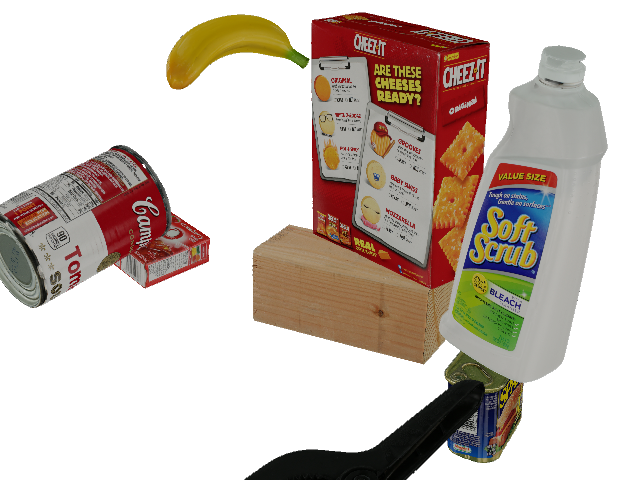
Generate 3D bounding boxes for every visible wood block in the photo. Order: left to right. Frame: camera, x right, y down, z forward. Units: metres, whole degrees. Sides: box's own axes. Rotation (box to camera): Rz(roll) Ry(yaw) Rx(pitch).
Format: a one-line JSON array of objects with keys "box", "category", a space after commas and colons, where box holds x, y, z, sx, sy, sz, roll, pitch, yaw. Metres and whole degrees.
[{"box": [0.036, 0.056, 1.173, 0.206, 0.091, 0.090, 13, 26, 24], "category": "wood block"}]

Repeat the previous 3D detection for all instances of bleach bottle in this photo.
[{"box": [0.151, -0.022, 0.786, 0.067, 0.251, 0.103, -21, 39, -36], "category": "bleach bottle"}]

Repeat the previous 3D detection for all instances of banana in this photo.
[{"box": [-0.089, -0.188, 1.038, 0.070, 0.037, 0.197, 44, 38, 20], "category": "banana"}]

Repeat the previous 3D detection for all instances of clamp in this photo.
[{"box": [0.029, 0.149, 0.638, 0.210, 0.036, 0.164, -7, 30, -1], "category": "clamp"}]

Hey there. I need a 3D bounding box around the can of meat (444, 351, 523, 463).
[{"box": [0.157, 0.148, 1.007, 0.058, 0.084, 0.101, 11, 28, 26], "category": "can of meat"}]

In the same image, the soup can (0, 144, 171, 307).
[{"box": [-0.156, -0.010, 0.682, 0.102, 0.068, 0.069, -33, 20, -34], "category": "soup can"}]

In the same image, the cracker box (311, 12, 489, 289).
[{"box": [0.068, -0.085, 0.962, 0.071, 0.214, 0.164, -19, 30, -36], "category": "cracker box"}]

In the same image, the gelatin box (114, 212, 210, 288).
[{"box": [-0.156, 0.001, 0.973, 0.073, 0.030, 0.089, -23, 42, -38], "category": "gelatin box"}]
